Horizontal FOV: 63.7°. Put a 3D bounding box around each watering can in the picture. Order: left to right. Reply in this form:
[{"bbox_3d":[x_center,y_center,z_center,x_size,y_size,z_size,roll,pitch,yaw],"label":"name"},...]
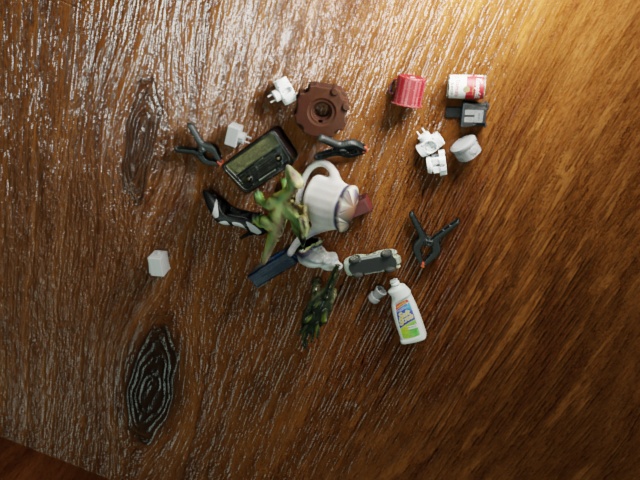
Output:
[{"bbox_3d":[0.005,-0.084,1.674,0.226,0.104,0.344,20,103,32],"label":"watering can"}]

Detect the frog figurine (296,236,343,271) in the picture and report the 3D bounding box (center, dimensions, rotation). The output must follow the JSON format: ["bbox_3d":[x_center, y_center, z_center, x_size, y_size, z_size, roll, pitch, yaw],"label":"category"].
[{"bbox_3d":[-0.004,0.066,1.790,0.137,0.125,0.157,1,134,49],"label":"frog figurine"}]

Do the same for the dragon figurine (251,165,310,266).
[{"bbox_3d":[-0.116,-0.056,1.668,0.123,0.246,0.403,-9,117,-30],"label":"dragon figurine"}]
